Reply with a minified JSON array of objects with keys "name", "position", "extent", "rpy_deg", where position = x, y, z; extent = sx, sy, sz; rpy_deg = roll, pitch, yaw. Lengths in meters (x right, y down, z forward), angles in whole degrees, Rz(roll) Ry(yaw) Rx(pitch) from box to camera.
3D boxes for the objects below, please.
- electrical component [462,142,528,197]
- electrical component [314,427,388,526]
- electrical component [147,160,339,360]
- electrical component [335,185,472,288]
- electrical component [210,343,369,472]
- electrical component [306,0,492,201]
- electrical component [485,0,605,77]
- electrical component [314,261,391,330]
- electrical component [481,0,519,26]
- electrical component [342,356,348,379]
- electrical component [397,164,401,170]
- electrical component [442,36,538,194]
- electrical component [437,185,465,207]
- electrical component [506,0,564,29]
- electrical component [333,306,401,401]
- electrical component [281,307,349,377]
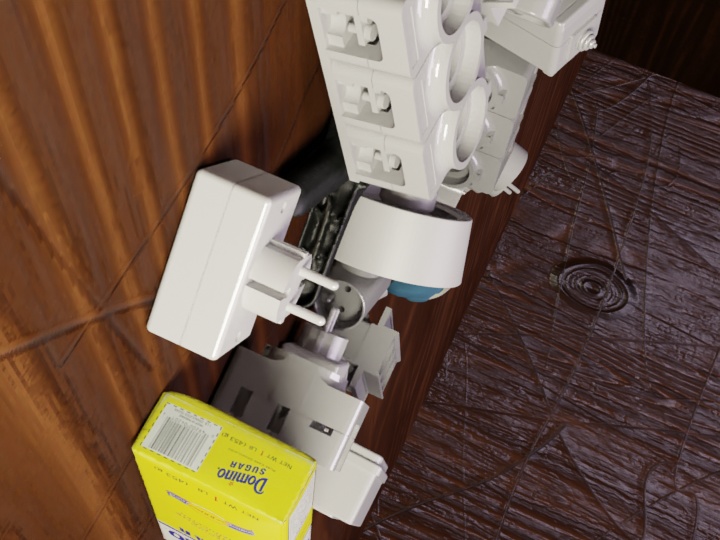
[{"name":"electrical component","position":[0.138,-0.103,1.138],"extent":[0.052,0.074,0.138],"rpy_deg":[-57,-163,-10]},{"name":"electrical component","position":[-0.038,0.151,0.837],"extent":[0.056,0.109,0.108],"rpy_deg":[-62,170,-11]},{"name":"electrical component","position":[-0.047,0.002,0.509],"extent":[0.047,0.076,0.083],"rpy_deg":[-38,150,-71]},{"name":"electrical component","position":[0.029,-0.033,0.779],"extent":[0.108,0.108,0.060],"rpy_deg":[-32,139,-74]},{"name":"electrical component","position":[-0.044,0.086,0.698],"extent":[0.050,0.089,0.055],"rpy_deg":[66,48,-78]},{"name":"electrical component","position":[0.029,-0.120,0.587],"extent":[0.089,0.062,0.150],"rpy_deg":[-62,157,-27]},{"name":"electrical component","position":[0.140,-0.198,0.810],"extent":[0.062,0.096,0.061],"rpy_deg":[-43,156,-24]},{"name":"electrical component","position":[0.000,0.000,0.878],"extent":[0.077,0.043,0.079],"rpy_deg":[-48,158,-63]},{"name":"electrical component","position":[0.066,-0.193,0.685],"extent":[0.063,0.081,0.042],"rpy_deg":[50,58,-47]},{"name":"electrical component","position":[-0.034,0.096,0.920],"extent":[0.055,0.045,0.045],"rpy_deg":[98,18,-60]},{"name":"electrical component","position":[0.045,-0.103,0.848],"extent":[0.073,0.052,0.138],"rpy_deg":[-49,160,-63]},{"name":"electrical component","position":[0.090,-0.139,0.900],"extent":[0.150,0.089,0.061],"rpy_deg":[100,16,-57]},{"name":"electrical component","position":[0.075,-0.101,1.004],"extent":[0.061,0.061,0.096],"rpy_deg":[112,1,-58]},{"name":"electrical component","position":[0.100,-0.214,0.749],"extent":[0.059,0.095,0.054],"rpy_deg":[-68,169,10]},{"name":"electrical component","position":[0.001,0.080,1.018],"extent":[0.121,0.063,0.078],"rpy_deg":[80,34,-74]},{"name":"electrical component","position":[-0.033,0.065,0.839],"extent":[0.066,0.047,0.076],"rpy_deg":[24,88,-83]}]
